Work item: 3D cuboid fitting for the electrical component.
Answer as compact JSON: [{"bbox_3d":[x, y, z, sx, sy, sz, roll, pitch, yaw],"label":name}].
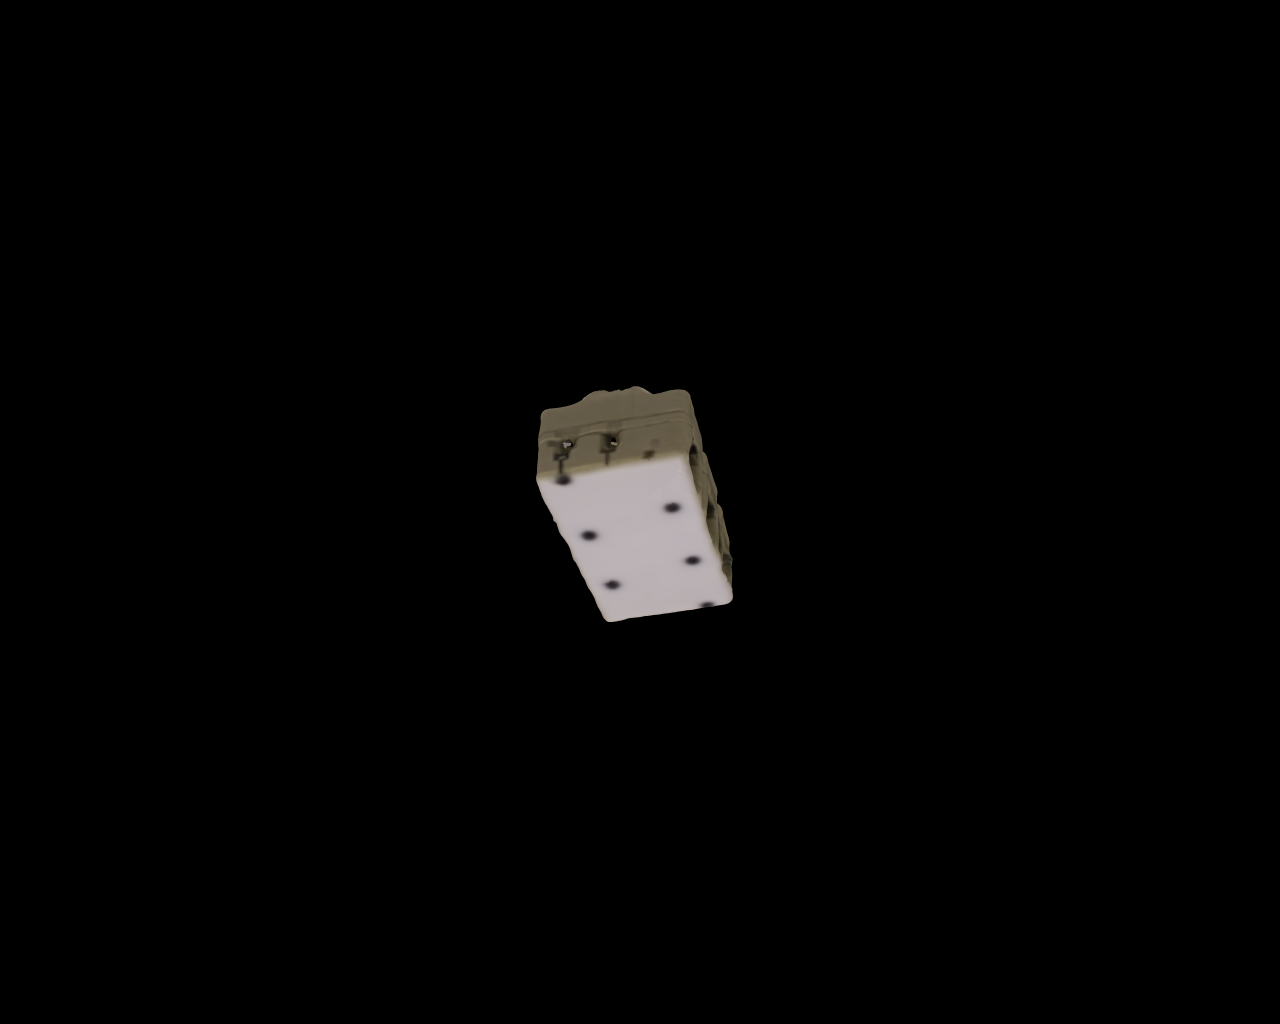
[{"bbox_3d":[0.001,-0.003,0.650,0.089,0.062,0.150,-8,-39,10],"label":"electrical component"}]
